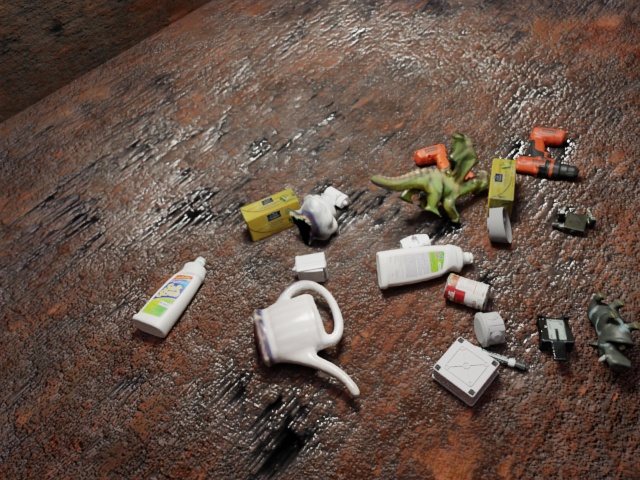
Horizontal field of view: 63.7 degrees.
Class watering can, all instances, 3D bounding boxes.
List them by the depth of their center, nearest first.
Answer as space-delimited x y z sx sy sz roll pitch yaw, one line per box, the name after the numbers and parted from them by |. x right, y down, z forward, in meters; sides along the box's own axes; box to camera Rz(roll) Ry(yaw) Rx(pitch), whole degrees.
-0.044 0.246 1.250 0.224 0.101 0.356 -17 47 -3 | watering can

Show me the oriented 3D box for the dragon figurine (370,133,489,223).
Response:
0.340 -0.191 1.451 0.124 0.407 0.241 37 103 52 | dragon figurine

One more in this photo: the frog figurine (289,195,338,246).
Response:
0.005 -0.077 1.530 0.162 0.120 0.138 -37 84 -32 | frog figurine
